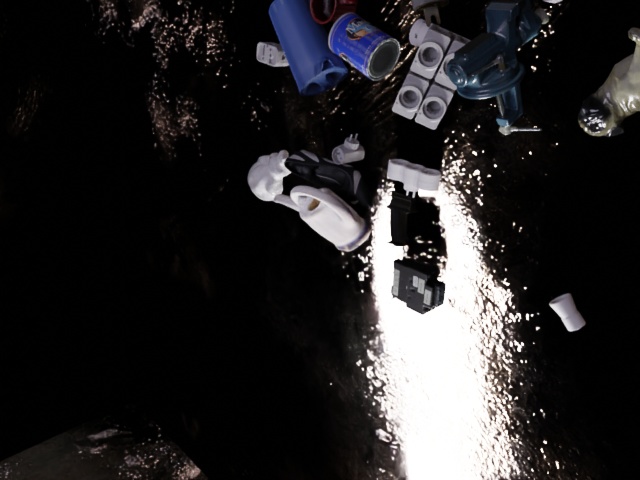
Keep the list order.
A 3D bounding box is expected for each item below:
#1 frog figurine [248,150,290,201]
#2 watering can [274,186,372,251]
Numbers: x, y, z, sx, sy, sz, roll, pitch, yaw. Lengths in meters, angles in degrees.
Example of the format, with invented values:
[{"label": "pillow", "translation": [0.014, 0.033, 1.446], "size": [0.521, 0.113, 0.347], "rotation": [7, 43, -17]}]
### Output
[{"label": "frog figurine", "translation": [-0.148, -0.198, 1.553], "size": [0.156, 0.123, 0.140], "rotation": [133, 132, -58]}, {"label": "watering can", "translation": [0.004, -0.070, 1.381], "size": [0.222, 0.105, 0.348], "rotation": [40, 168, -20]}]
